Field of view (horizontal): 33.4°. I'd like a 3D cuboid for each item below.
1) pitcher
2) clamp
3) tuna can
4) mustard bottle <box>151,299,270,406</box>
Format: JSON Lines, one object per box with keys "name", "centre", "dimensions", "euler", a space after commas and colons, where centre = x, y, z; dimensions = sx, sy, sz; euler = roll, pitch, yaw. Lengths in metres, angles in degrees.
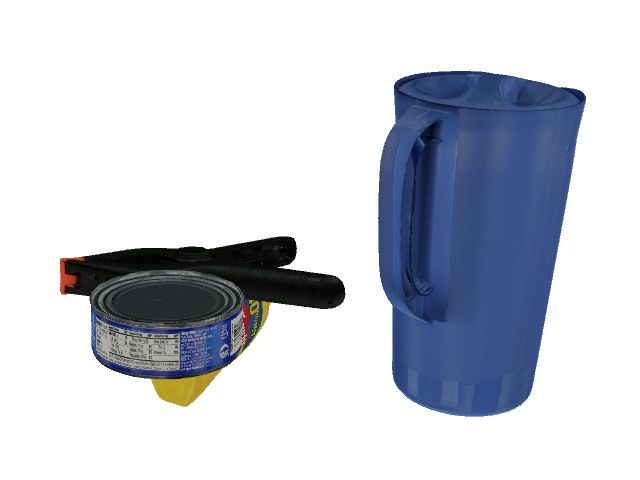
{"name": "pitcher", "centre": [0.106, 0.004, 0.777], "dimensions": [0.149, 0.243, 0.145], "euler": [1, 19, -4]}
{"name": "clamp", "centre": [-0.091, 0.027, 0.821], "dimensions": [0.209, 0.036, 0.165], "euler": [-3, 11, -21]}
{"name": "tuna can", "centre": [-0.086, 0.046, 0.601], "dimensions": [0.086, 0.034, 0.086], "euler": [2, 18, -1]}
{"name": "mustard bottle", "centre": [-0.103, 0.085, 1.101], "dimensions": [0.058, 0.096, 0.191], "euler": [12, 28, 23]}
